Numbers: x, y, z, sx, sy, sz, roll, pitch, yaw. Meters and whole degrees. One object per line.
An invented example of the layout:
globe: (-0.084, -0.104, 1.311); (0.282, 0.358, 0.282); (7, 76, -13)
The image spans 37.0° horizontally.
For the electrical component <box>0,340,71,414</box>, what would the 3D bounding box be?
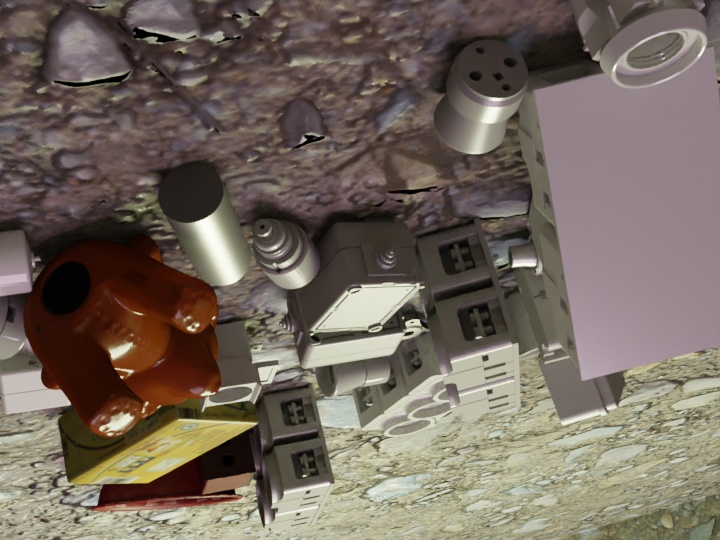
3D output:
electrical component: (-0.236, 0.051, 0.769); (0.047, 0.065, 0.076); (-7, 127, -17)

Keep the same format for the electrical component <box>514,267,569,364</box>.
electrical component: (0.171, 0.025, 0.910); (0.056, 0.089, 0.050); (-14, 157, -2)

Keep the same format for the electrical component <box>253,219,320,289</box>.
electrical component: (-0.055, -0.015, 0.746); (0.040, 0.040, 0.078); (-18, 157, 8)

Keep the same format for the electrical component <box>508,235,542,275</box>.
electrical component: (0.152, -0.014, 0.870); (0.062, 0.048, 0.048); (-5, 156, -3)

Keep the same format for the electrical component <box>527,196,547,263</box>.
electrical component: (0.169, -0.018, 0.787); (0.056, 0.108, 0.108); (-16, 157, -3)

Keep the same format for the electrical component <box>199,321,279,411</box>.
electrical component: (-0.113, 0.078, 0.894); (0.081, 0.063, 0.042); (-7, 154, -19)

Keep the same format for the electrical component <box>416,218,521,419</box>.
electrical component: (0.089, 0.049, 0.894); (0.060, 0.105, 0.186); (-16, 157, 3)

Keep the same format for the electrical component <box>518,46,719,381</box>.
electrical component: (0.165, -0.038, 0.666); (0.105, 0.186, 0.060); (-14, -160, -2)

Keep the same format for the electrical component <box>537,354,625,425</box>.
electrical component: (0.227, 0.102, 1.090); (0.057, 0.078, 0.113); (-20, -178, 20)

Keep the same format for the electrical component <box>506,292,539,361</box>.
electrical component: (0.173, 0.054, 1.007); (0.099, 0.064, 0.099); (-12, 157, -5)

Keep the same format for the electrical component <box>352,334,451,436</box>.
electrical component: (0.066, 0.112, 1.079); (0.089, 0.061, 0.150); (0, 153, -31)

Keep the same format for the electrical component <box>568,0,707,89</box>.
electrical component: (0.150, -0.135, 0.575); (0.058, 0.057, 0.078); (-5, 155, -22)

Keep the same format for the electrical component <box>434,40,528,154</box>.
electrical component: (0.070, -0.100, 0.623); (0.045, 0.045, 0.055); (-9, 156, -14)

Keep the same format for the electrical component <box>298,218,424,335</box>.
electrical component: (0.000, 0.000, 0.787); (0.062, 0.061, 0.096); (-1, 154, -28)

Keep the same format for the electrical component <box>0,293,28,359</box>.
electrical component: (-0.252, 0.028, 0.712); (0.055, 0.055, 0.047); (-29, 149, 30)

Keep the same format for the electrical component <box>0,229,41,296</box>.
electrical component: (-0.239, -0.002, 0.668); (0.078, 0.040, 0.040); (-8, 156, -16)

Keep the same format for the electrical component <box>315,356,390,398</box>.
electrical component: (-0.005, 0.095, 1.028); (0.065, 0.044, 0.044); (-7, 156, -29)

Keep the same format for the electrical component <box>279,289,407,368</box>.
electrical component: (-0.019, 0.040, 0.865); (0.096, 0.061, 0.061); (-8, 156, -15)

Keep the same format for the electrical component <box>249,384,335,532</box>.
electrical component: (-0.080, 0.208, 1.155); (0.060, 0.105, 0.186); (-9, 156, -14)
